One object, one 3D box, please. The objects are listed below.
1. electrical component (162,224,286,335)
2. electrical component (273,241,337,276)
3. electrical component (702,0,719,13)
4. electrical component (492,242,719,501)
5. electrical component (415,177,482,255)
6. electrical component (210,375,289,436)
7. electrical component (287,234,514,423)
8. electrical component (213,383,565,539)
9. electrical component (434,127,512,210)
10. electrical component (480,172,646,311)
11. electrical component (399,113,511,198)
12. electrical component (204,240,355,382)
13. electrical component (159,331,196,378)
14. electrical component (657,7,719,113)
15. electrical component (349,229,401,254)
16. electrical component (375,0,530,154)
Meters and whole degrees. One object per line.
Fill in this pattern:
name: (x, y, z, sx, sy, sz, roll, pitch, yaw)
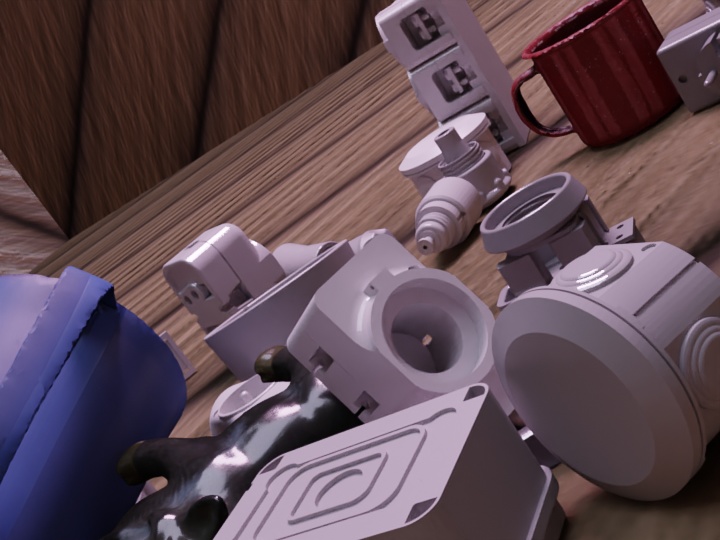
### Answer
electrical component: (-0.095, 0.015, 0.818, 0.059, 0.095, 0.054, -44, 16, -33)
electrical component: (-0.038, -0.003, 0.867, 0.044, 0.044, 0.065, -43, 21, -32)
electrical component: (0.290, -0.202, 0.750, 0.100, 0.048, 0.099, -32, 14, 11)
electrical component: (0.088, 0.032, 0.360, 0.051, 0.080, 0.080, -36, 12, -28)
electrical component: (0.057, -0.034, 0.743, 0.040, 0.040, 0.078, -26, 16, 34)
electrical component: (-0.035, 0.072, 0.591, 0.079, 0.044, 0.077, -41, 15, -26)
electrical component: (0.022, 0.036, 0.450, 0.050, 0.089, 0.055, -43, -7, -32)
electrical component: (0.007, 0.096, 0.376, 0.113, 0.057, 0.078, -25, 16, 33)
electrical component: (0.078, -0.075, 0.789, 0.048, 0.062, 0.048, -33, 14, 9)
electrical component: (0.097, -0.011, 0.535, 0.078, 0.057, 0.058, -28, 15, 25)
electrical component: (0.076, -0.085, 0.853, 0.080, 0.051, 0.080, -32, 14, 9)
electrical component: (-0.036, 0.036, 0.669, 0.108, 0.060, 0.108, -35, 3, 2)
electrical component: (-0.181, 0.091, 0.881, 0.081, 0.042, 0.064, -39, 13, -18)
electrical component: (0.227, -0.130, 0.654, 0.083, 0.047, 0.075, -24, 17, 39)
electrical component: (0.000, 0.000, 0.758, 0.062, 0.043, 0.043, -27, 15, 34)
electrical component: (0.080, -0.168, 0.914, 0.062, 0.150, 0.089, -28, 15, 23)
